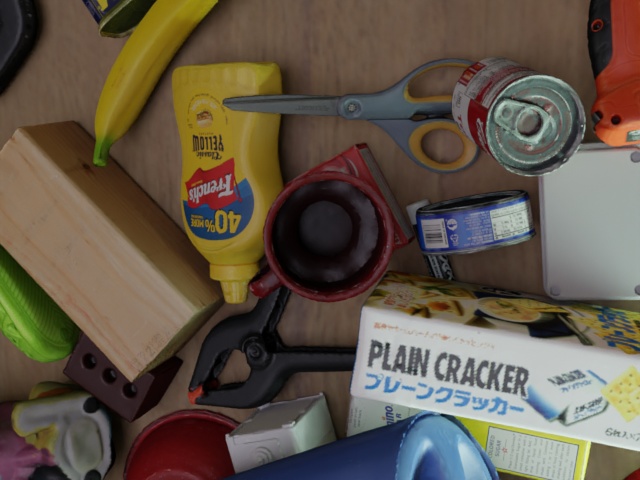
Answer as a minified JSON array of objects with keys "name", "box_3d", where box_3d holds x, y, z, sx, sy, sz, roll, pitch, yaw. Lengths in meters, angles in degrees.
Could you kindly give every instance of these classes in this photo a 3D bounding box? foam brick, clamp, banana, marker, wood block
[{"name":"foam brick","box_3d":[-0.171,0.111,0.927,0.078,0.051,0.053,33,109,10]},{"name":"clamp","box_3d":[-0.047,0.078,0.887,0.172,0.039,0.120,-27,77,21]},{"name":"banana","box_3d":[-0.130,-0.150,0.860,0.198,0.037,0.070,-55,44,19]},{"name":"marker","box_3d":[0.096,0.027,0.838,0.020,0.020,0.121,-18,94,21]},{"name":"clamp","box_3d":[-0.291,-0.227,0.912,0.165,0.036,0.210,17,105,15]},{"name":"wood block","box_3d":[-0.181,0.005,0.890,0.206,0.090,0.090,46,110,6]}]

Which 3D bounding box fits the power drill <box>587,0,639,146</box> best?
[{"name":"power drill","box_3d":[0.239,-0.165,0.713,0.185,0.057,0.187,-10,79,16]}]

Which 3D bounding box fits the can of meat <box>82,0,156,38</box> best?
[{"name":"can of meat","box_3d":[-0.156,-0.227,0.856,0.102,0.057,0.084,-36,85,20]}]

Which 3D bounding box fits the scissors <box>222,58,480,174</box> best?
[{"name":"scissors","box_3d":[0.035,-0.084,0.808,0.202,0.016,0.096,-13,107,2]}]

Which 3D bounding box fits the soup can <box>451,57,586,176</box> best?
[{"name":"soup can","box_3d":[0.136,-0.089,0.748,0.068,0.102,0.068,-2,107,-7]}]

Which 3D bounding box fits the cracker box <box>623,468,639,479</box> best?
[{"name":"cracker box","box_3d":[0.245,0.281,0.807,0.164,0.072,0.214,47,110,5]}]

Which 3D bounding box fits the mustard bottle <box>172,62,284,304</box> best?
[{"name":"mustard bottle","box_3d":[-0.071,-0.044,0.853,0.096,0.058,0.191,4,100,38]}]

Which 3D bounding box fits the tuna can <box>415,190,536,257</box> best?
[{"name":"tuna can","box_3d":[0.114,-0.013,0.788,0.086,0.086,0.034,-9,96,20]}]

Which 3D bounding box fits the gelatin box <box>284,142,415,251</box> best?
[{"name":"gelatin box","box_3d":[0.022,-0.022,0.847,0.073,0.030,0.089,-28,91,21]}]

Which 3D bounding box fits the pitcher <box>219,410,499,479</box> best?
[{"name":"pitcher","box_3d":[-0.002,0.216,0.742,0.243,0.149,0.145,-22,88,34]}]

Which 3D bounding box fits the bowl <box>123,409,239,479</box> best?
[{"name":"bowl","box_3d":[-0.111,0.233,0.928,0.162,0.055,0.162,4,102,18]}]

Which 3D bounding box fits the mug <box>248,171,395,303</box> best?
[{"name":"mug","box_3d":[-0.005,0.001,0.786,0.117,0.081,0.093,-43,98,2]}]

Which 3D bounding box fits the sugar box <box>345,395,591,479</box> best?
[{"name":"sugar box","box_3d":[0.116,0.135,0.811,0.176,0.093,0.048,12,104,16]}]
